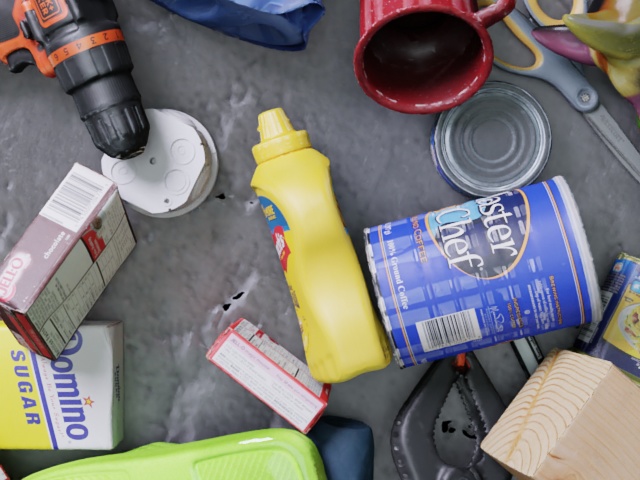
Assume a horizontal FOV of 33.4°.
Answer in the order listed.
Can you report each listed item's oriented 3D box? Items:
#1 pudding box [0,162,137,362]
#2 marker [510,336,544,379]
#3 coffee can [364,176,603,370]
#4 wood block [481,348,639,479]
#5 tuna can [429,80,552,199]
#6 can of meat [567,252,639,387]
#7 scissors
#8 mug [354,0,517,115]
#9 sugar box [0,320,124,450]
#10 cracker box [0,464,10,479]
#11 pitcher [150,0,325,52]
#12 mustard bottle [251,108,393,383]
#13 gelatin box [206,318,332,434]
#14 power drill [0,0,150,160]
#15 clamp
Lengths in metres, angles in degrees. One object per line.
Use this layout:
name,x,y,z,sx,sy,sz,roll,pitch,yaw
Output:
pudding box,-0.176,0.017,0.737,0.039,0.090,0.113,27,66,13
marker,0.164,0.107,0.780,0.020,0.020,0.121,-26,90,3
coffee can,0.111,0.023,0.734,0.140,0.102,0.103,-15,91,7
wood block,0.223,0.175,0.720,0.206,0.090,0.091,40,83,-11
tuna can,0.123,-0.071,0.769,0.086,0.033,0.086,0,92,3
can of meat,0.240,0.067,0.757,0.102,0.057,0.084,26,91,2
scissors,0.197,-0.123,0.773,0.202,0.016,0.096,37,93,1
mug,0.079,-0.152,0.727,0.117,0.081,0.093,-24,133,25
sugar box,-0.235,0.106,0.786,0.176,0.048,0.093,-1,91,4
cracker box,-0.288,0.253,0.750,0.214,0.072,0.164,-37,85,19
pitcher,-0.042,-0.264,0.734,0.149,0.145,0.243,20,89,-10
mustard bottle,-0.005,0.001,0.746,0.058,0.096,0.191,-18,90,-6
gelatin box,-0.035,0.095,0.762,0.089,0.073,0.030,37,93,1
power drill,-0.219,-0.120,0.744,0.188,0.057,0.184,-20,93,23
clamp,0.104,0.179,0.750,0.164,0.036,0.210,13,71,-10
